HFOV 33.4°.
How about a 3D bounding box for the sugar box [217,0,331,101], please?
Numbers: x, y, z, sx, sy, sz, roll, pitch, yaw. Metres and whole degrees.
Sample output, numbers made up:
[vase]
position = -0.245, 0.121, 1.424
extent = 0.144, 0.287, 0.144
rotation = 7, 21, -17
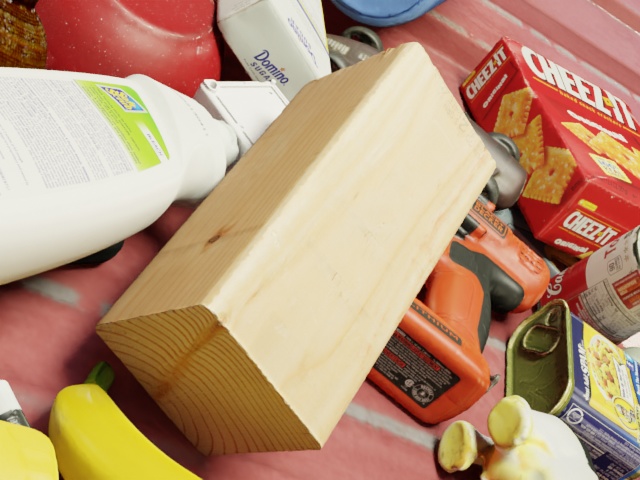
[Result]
[sugar box]
position = -0.033, -0.165, 0.745
extent = 0.093, 0.048, 0.176
rotation = 55, 21, -35

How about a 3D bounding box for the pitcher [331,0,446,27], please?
[pitcher]
position = 0.092, -0.258, 0.896
extent = 0.145, 0.149, 0.242
rotation = 43, 31, -2

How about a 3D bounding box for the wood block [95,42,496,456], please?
[wood block]
position = -0.004, 0.000, 0.540
extent = 0.090, 0.091, 0.205
rotation = 54, 50, -21

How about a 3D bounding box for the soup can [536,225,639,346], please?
[soup can]
position = 0.214, 0.037, 0.760
extent = 0.068, 0.102, 0.068
rotation = 16, 57, -26

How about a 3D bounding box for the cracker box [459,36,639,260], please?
[cracker box]
position = 0.223, -0.063, 0.890
extent = 0.164, 0.072, 0.214
rotation = 22, 33, -28

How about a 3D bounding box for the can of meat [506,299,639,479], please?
[can of meat]
position = 0.173, 0.103, 0.705
extent = 0.084, 0.058, 0.102
rotation = 34, 36, -16

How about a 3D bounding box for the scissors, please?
[scissors]
position = 0.143, -0.004, 0.819
extent = 0.201, 0.016, 0.096
rotation = 11, 46, -37

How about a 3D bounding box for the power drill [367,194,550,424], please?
[power drill]
position = 0.063, 0.014, 0.686
extent = 0.184, 0.057, 0.187
rotation = 39, 36, -5

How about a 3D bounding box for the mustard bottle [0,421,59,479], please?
[mustard bottle]
position = -0.187, 0.092, 0.360
extent = 0.191, 0.058, 0.096
rotation = 20, 48, -29

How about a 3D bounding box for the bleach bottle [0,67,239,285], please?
[bleach bottle]
position = -0.115, -0.032, 0.503
extent = 0.102, 0.068, 0.250
rotation = 57, 28, 11

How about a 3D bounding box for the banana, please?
[banana]
position = -0.051, 0.105, 0.438
extent = 0.198, 0.037, 0.069
rotation = 29, 41, 30

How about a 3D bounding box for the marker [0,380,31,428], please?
[marker]
position = -0.112, 0.114, 0.445
extent = 0.020, 0.020, 0.121
rotation = -14, 64, -50

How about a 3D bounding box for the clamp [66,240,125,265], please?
[clamp]
position = -0.183, -0.003, 0.480
extent = 0.164, 0.036, 0.209
rotation = 36, 32, -11

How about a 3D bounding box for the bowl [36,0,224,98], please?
[bowl]
position = -0.118, -0.142, 0.671
extent = 0.162, 0.055, 0.162
rotation = 26, 39, -24
